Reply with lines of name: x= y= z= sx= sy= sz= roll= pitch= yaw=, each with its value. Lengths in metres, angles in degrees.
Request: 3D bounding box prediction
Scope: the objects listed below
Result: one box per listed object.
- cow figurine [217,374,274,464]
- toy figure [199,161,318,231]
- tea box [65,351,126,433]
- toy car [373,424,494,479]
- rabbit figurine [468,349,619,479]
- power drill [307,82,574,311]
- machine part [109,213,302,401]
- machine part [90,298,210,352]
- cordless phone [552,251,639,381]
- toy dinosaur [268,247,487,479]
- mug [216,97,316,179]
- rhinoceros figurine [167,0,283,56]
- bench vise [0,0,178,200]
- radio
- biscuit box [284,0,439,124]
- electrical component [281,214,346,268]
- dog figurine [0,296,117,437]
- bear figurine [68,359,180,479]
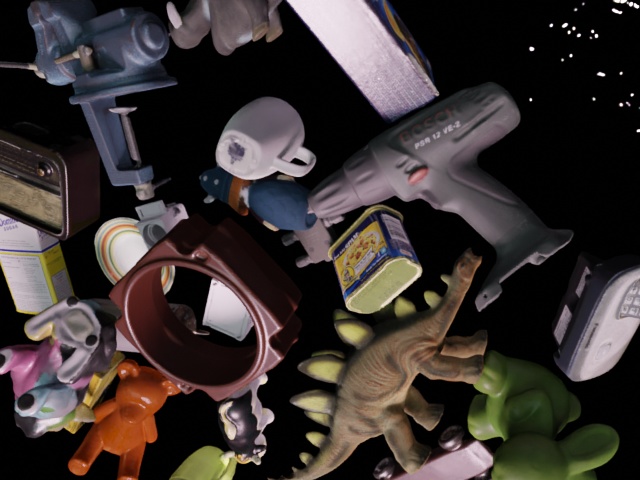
cow figurine: x=-0.115 y=0.286 z=0.815 sx=0.068 sy=0.098 sz=0.167 roll=0 pitch=115 yaw=11
toy figure: x=-0.076 y=-0.053 z=0.658 sx=0.155 sy=0.064 sz=0.057 roll=19 pitch=154 yaw=20
tea box: x=-0.409 y=0.235 z=0.904 sx=0.098 sy=0.068 sz=0.169 roll=37 pitch=122 yaw=-1
toy car: x=0.164 y=0.326 z=0.766 sx=0.089 sy=0.053 sz=0.202 roll=48 pitch=124 yaw=4
rabbit figurine: x=0.248 y=0.236 z=0.626 sx=0.159 sy=0.170 sz=0.121 roll=16 pitch=119 yaw=11
power drill: x=0.126 y=-0.032 z=0.541 sx=0.232 sy=0.086 sz=0.207 roll=-37 pitch=67 yaw=8
machine part: x=-0.140 y=0.086 z=0.660 sx=0.201 sy=0.087 sz=0.201 roll=-38 pitch=101 yaw=29
machine part: x=-0.277 y=0.129 z=0.805 sx=0.243 sy=0.079 sz=0.079 roll=1 pitch=115 yaw=17
cordless phone: x=0.359 y=0.093 z=0.574 sx=0.184 sy=0.089 sz=0.146 roll=12 pitch=118 yaw=8
toy dinosaur: x=0.069 y=0.201 z=0.714 sx=0.199 sy=0.105 sz=0.471 roll=30 pitch=111 yaw=11
mug: x=-0.063 y=-0.102 z=0.604 sx=0.109 sy=0.107 sz=0.080 roll=36 pitch=122 yaw=1
rhinoceros figurine: x=-0.080 y=-0.260 z=0.553 sx=0.190 sy=0.073 sz=0.112 roll=-33 pitch=102 yaw=28
bench vise: x=-0.255 y=-0.163 z=0.635 sx=0.224 sy=0.129 sz=0.240 roll=-4 pitch=109 yaw=23
radio: x=-0.419 y=-0.104 z=0.740 sx=0.230 sy=0.073 sz=0.131 roll=21 pitch=120 yaw=7
biscuit box: x=0.034 y=-0.203 z=0.502 sx=0.063 sy=0.059 sz=0.202 roll=-26 pitch=133 yaw=28
electrical component: x=-0.001 y=-0.002 z=0.680 sx=0.094 sy=0.021 sz=0.063 roll=-26 pitch=104 yaw=26
dog figurine: x=-0.357 y=0.192 z=0.764 sx=0.108 sy=0.191 sz=0.219 roll=39 pitch=156 yaw=14
bear figurine: x=-0.309 y=0.294 z=0.870 sx=0.120 sy=0.132 sz=0.195 roll=27 pitch=127 yaw=-15
